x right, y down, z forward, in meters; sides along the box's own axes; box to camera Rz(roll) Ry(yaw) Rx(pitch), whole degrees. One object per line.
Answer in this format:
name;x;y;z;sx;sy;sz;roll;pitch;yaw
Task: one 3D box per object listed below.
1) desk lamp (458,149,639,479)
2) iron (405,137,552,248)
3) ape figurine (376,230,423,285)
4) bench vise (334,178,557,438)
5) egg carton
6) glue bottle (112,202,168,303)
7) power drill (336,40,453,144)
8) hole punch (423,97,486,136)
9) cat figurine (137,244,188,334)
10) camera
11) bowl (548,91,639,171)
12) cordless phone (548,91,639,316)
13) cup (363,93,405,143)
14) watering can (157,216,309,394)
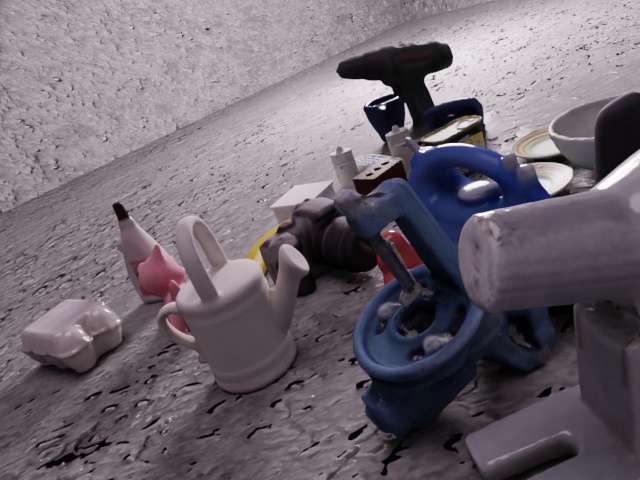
desk lamp;0.180;0.056;0.359;0.203;0.214;0.117;-23;23;-3
iron;0.196;-0.055;0.686;0.119;0.142;0.257;-32;25;-24
ape figurine;0.089;0.030;0.655;0.076;0.092;0.078;-7;27;32
bench vise;0.098;0.030;0.480;0.208;0.220;0.121;-36;27;-31
egg carton;-0.362;0.139;0.839;0.149;0.069;0.107;-3;29;37
glue bottle;-0.282;0.018;0.903;0.078;0.173;0.037;-15;24;16
power drill;0.169;-0.299;1.165;0.229;0.209;0.075;-22;23;-1
hole punch;0.255;-0.231;1.091;0.108;0.091;0.101;-12;25;22
cat figurine;-0.213;0.065;0.810;0.067;0.118;0.127;-30;24;-18
camera;0.007;0.003;0.776;0.143;0.101;0.136;-34;26;-27
bowl;0.401;-0.137;0.774;0.167;0.075;0.167;-18;23;8
cordless phone;0.251;-0.027;0.519;0.148;0.185;0.094;-30;24;-18
cup;0.148;-0.256;1.235;0.091;0.095;0.118;-15;24;16
watering can;-0.097;0.058;0.624;0.173;0.194;0.100;-27;23;-13
